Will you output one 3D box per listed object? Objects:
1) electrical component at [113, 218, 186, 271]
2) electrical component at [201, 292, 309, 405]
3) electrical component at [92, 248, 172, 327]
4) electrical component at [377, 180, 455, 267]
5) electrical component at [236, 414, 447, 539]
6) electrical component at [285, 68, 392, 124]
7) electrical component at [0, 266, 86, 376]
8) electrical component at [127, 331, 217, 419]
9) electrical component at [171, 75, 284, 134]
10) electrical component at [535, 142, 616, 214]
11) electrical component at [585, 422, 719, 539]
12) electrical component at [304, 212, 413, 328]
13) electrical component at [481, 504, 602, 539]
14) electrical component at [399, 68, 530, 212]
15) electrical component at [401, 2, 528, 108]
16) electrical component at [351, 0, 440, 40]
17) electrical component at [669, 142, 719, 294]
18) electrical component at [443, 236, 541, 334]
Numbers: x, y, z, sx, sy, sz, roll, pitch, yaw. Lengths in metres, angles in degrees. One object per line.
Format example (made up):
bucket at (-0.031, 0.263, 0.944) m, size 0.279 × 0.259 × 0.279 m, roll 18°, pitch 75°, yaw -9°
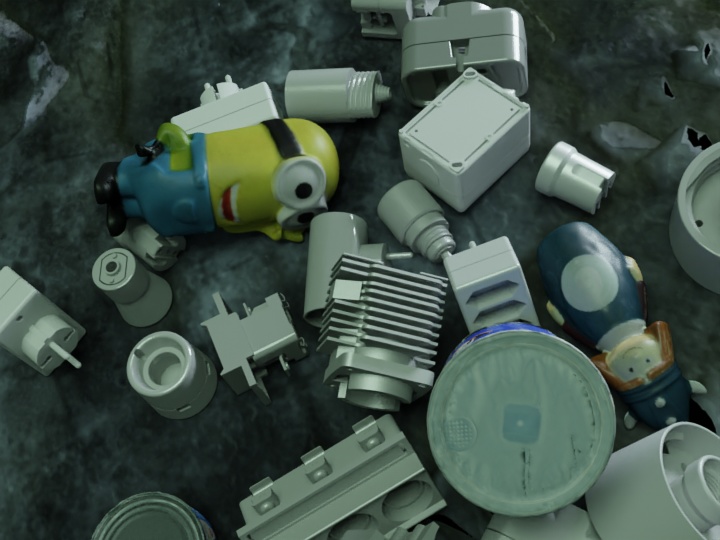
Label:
electrical component at (-0.166, -0.026, 0.850) m, size 0.046 × 0.040 × 0.040 m, roll 38°, pitch 79°, yaw 21°
electrical component at (-0.075, 0.052, 0.788) m, size 0.064 × 0.042 × 0.081 m, roll -26°, pitch 62°, yaw -2°
electrical component at (-0.176, 0.011, 0.819) m, size 0.044 × 0.065 × 0.044 m, roll -6°, pitch 64°, yaw 12°
electrical component at (0.046, -0.032, 0.796) m, size 0.040 × 0.040 × 0.078 m, roll -36°, pitch 62°, yaw -4°
electrical component at (-0.014, 0.153, 0.709) m, size 0.121 × 0.078 × 0.063 m, roll -31°, pitch 40°, yaw -1°
electrical component at (-0.015, -0.140, 0.861) m, size 0.081 × 0.043 × 0.043 m, roll 0°, pitch 65°, yaw 15°
electrical component at (-0.238, 0.049, 0.807) m, size 0.076 × 0.083 × 0.047 m, roll 34°, pitch 77°, yaw 26°
electrical component at (-0.139, 0.076, 0.789) m, size 0.055 × 0.047 × 0.055 m, roll -6°, pitch 64°, yaw 12°
electrical component at (-0.109, -0.127, 0.877) m, size 0.083 × 0.047 × 0.075 m, roll -21°, pitch 62°, yaw 4°
electrical component at (0.157, -0.066, 0.784) m, size 0.046 × 0.040 × 0.040 m, roll 30°, pitch 76°, yaw 19°
electrical component at (0.195, 0.142, 0.647) m, size 0.064 × 0.099 × 0.099 m, roll -46°, pitch 53°, yaw 39°
electrical component at (0.000, 0.000, 0.790) m, size 0.079 × 0.044 × 0.077 m, roll -3°, pitch 65°, yaw 13°
electrical component at (0.125, 0.180, 0.667) m, size 0.095 × 0.053 × 0.059 m, roll 23°, pitch 73°, yaw 23°
electrical component at (0.084, -0.099, 0.810) m, size 0.096 × 0.061 × 0.062 m, roll -43°, pitch 62°, yaw -16°
electrical component at (0.082, -0.169, 0.844) m, size 0.095 × 0.053 × 0.059 m, roll -4°, pitch 64°, yaw 13°
electrical component at (0.035, -0.241, 0.892) m, size 0.056 × 0.050 × 0.089 m, roll 8°, pitch 68°, yaw 18°
electrical component at (0.267, -0.041, 0.730) m, size 0.108 × 0.060 × 0.108 m, roll -6°, pitch 64°, yaw 12°
electrical component at (0.089, 0.008, 0.756) m, size 0.047 × 0.065 × 0.076 m, roll -20°, pitch 34°, yaw 5°
